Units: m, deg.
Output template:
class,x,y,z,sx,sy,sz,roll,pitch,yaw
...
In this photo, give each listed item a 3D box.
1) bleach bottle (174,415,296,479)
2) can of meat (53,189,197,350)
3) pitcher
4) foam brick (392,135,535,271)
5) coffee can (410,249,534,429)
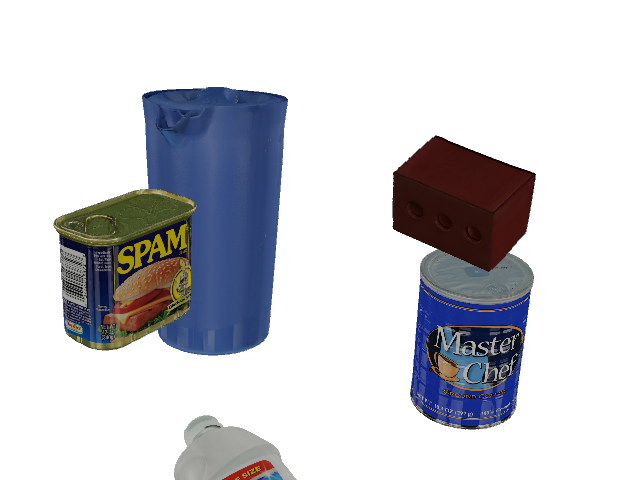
class,x,y,z,sx,sy,sz,roll,pitch,yaw
bleach bottle,-0.047,0.207,0.723,0.102,0.068,0.251,-16,34,-19
can of meat,-0.134,0.019,0.747,0.058,0.084,0.101,17,26,31
pitcher,-0.095,-0.024,1.014,0.149,0.243,0.145,-3,16,-20
foam brick,0.094,-0.025,0.707,0.078,0.053,0.051,24,48,28
coffee can,0.139,0.089,0.995,0.103,0.140,0.103,1,26,-1
